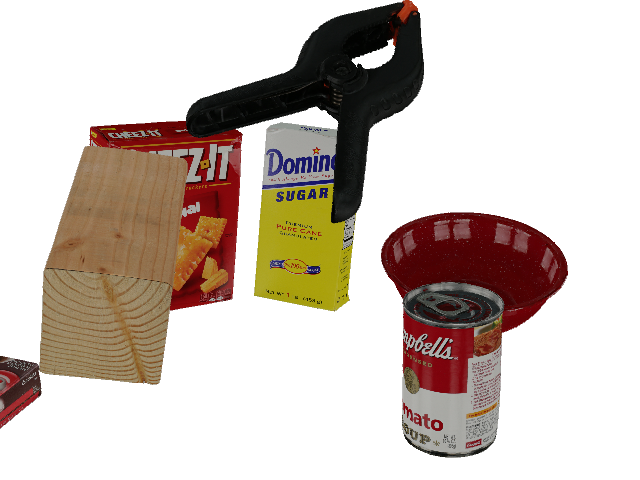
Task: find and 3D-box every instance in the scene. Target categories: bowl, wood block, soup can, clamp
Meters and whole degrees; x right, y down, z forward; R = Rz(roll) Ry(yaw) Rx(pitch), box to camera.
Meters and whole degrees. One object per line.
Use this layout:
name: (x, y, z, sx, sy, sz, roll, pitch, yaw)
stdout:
bowl: (0.133, 0.037, 0.941, 0.162, 0.055, 0.162, 0, 32, 0)
wood block: (-0.158, 0.012, 0.841, 0.090, 0.091, 0.206, 7, 28, -8)
soup can: (0.090, 0.088, 0.734, 0.068, 0.102, 0.068, -1, 21, 0)
clamp: (0.016, -0.085, 0.655, 0.171, 0.120, 0.039, -40, -17, -23)

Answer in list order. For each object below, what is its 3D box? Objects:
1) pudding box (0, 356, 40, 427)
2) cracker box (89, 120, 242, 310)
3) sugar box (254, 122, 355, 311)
pudding box: (-0.322, 0.135, 0.954, 0.114, 0.039, 0.090, 7, 22, 20)
cracker box: (-0.178, -0.025, 1.229, 0.163, 0.214, 0.072, -7, 25, -30)
sugar box: (-0.013, -0.025, 1.068, 0.093, 0.176, 0.048, 9, 16, 20)
